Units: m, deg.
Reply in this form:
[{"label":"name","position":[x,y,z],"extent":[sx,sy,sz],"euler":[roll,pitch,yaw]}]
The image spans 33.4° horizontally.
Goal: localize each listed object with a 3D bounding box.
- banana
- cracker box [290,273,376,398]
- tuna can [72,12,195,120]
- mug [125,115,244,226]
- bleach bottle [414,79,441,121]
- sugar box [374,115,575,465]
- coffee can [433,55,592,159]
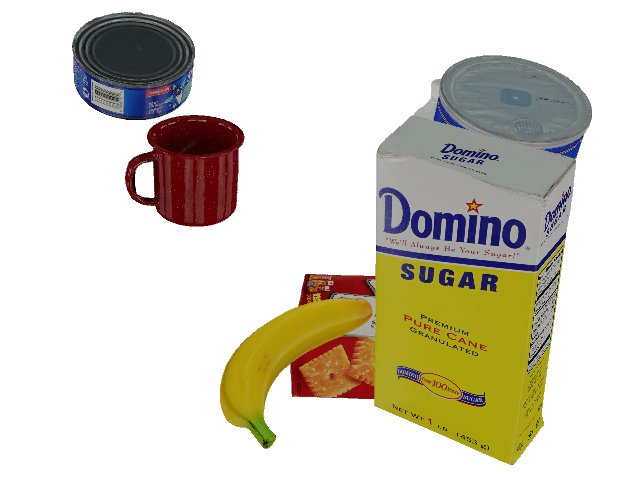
[{"label":"banana","position":[-0.026,0.092,0.833],"extent":[0.070,0.037,0.197],"euler":[30,38,10]},{"label":"cracker box","position":[0.083,0.093,1.030],"extent":[0.213,0.072,0.164],"euler":[2,18,3]},{"label":"tuna can","position":[-0.134,-0.125,0.764],"extent":[0.086,0.086,0.034],"euler":[0,-43,-11]},{"label":"mug","position":[-0.132,-0.064,1.036],"extent":[0.117,0.081,0.093],"euler":[-13,35,-26]},{"label":"bleach bottle","position":[0.125,-0.053,1.193],"extent":[0.102,0.251,0.068],"euler":[-10,24,-27]},{"label":"sugar box","position":[0.076,0.029,0.565],"extent":[0.093,0.176,0.048],"euler":[19,42,28]},{"label":"coffee can","position":[0.122,-0.044,0.754],"extent":[0.102,0.140,0.103],"euler":[5,41,-5]}]
